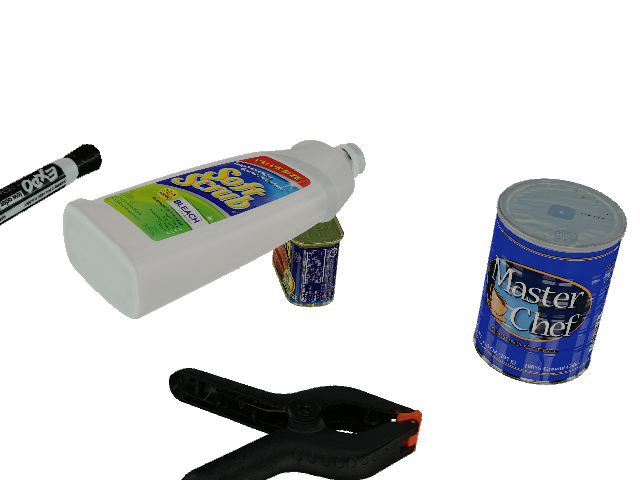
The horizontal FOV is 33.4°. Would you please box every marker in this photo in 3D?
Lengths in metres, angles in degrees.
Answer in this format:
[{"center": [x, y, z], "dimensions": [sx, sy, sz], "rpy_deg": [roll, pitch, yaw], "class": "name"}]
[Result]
[{"center": [-0.173, -0.033, 0.651], "dimensions": [0.020, 0.020, 0.121], "rpy_deg": [0, 24, 28], "class": "marker"}]

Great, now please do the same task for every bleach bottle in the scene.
[{"center": [-0.069, -0.028, 0.844], "dimensions": [0.250, 0.068, 0.103], "rpy_deg": [-27, 49, -35], "class": "bleach bottle"}]

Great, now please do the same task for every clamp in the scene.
[{"center": [-0.018, 0.130, 0.689], "dimensions": [0.171, 0.039, 0.120], "rpy_deg": [4, 36, -3], "class": "clamp"}]

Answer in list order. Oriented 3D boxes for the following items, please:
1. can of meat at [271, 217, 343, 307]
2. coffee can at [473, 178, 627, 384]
[{"center": [-0.016, 0.008, 1.111], "dimensions": [0.057, 0.084, 0.102], "rpy_deg": [-5, 35, -14], "class": "can of meat"}, {"center": [0.188, 0.034, 0.889], "dimensions": [0.103, 0.140, 0.103], "rpy_deg": [3, 33, -2], "class": "coffee can"}]
